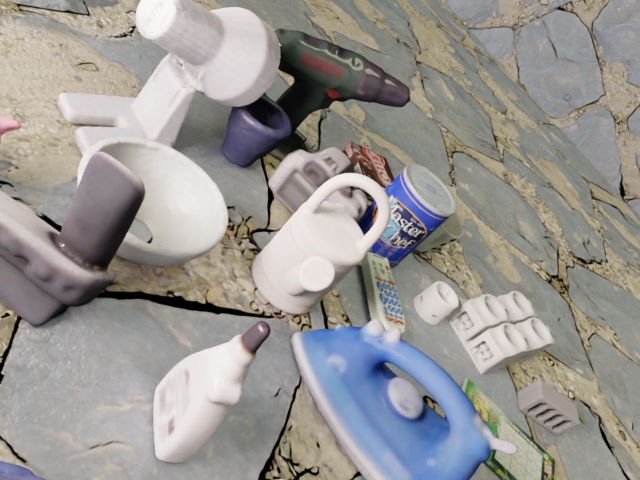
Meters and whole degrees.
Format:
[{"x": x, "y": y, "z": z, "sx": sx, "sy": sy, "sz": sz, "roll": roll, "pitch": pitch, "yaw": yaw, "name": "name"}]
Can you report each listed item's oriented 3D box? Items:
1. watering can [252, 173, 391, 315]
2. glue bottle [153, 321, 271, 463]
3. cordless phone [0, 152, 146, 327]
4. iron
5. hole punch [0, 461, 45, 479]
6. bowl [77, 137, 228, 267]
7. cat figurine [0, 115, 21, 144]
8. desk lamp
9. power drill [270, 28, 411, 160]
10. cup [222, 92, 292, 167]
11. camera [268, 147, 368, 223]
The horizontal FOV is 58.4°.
[{"x": 0.008, "y": 0.004, "z": 0.688, "sx": 0.101, "sy": 0.193, "sz": 0.172, "roll": 23, "pitch": 39, "yaw": -27, "name": "watering can"}, {"x": -0.090, "y": 0.119, "z": 0.482, "sx": 0.037, "sy": 0.173, "sz": 0.078, "roll": 18, "pitch": 41, "yaw": -32, "name": "glue bottle"}, {"x": -0.228, "y": -0.028, "z": 0.488, "sx": 0.148, "sy": 0.184, "sz": 0.094, "roll": 37, "pitch": 34, "yaw": -10, "name": "cordless phone"}, {"x": 0.088, "y": 0.171, "z": 0.635, "sx": 0.258, "sy": 0.141, "sz": 0.119, "roll": 48, "pitch": 34, "yaw": 7, "name": "iron"}, {"x": -0.214, "y": 0.185, "z": 0.357, "sx": 0.109, "sy": 0.091, "sz": 0.101, "roll": 27, "pitch": 37, "yaw": -23, "name": "hole punch"}, {"x": -0.190, "y": -0.030, "z": 0.629, "sx": 0.168, "sy": 0.074, "sz": 0.167, "roll": 27, "pitch": 37, "yaw": -23, "name": "bowl"}, {"x": -0.344, "y": -0.097, "z": 0.505, "sx": 0.128, "sy": 0.117, "sz": 0.067, "roll": 22, "pitch": 39, "yaw": -28, "name": "cat figurine"}, {"x": -0.176, "y": -0.201, "z": 0.704, "sx": 0.204, "sy": 0.213, "sz": 0.118, "roll": -11, "pitch": 61, "yaw": -50, "name": "desk lamp"}, {"x": -0.004, "y": -0.216, "z": 0.900, "sx": 0.230, "sy": 0.208, "sz": 0.075, "roll": 28, "pitch": 37, "yaw": -22, "name": "power drill"}, {"x": -0.104, "y": -0.164, "z": 0.844, "sx": 0.092, "sy": 0.094, "sz": 0.117, "roll": 18, "pitch": 41, "yaw": -32, "name": "cup"}, {"x": 0.019, "y": -0.087, "z": 0.881, "sx": 0.143, "sy": 0.100, "sz": 0.137, "roll": 45, "pitch": 34, "yaw": 3, "name": "camera"}]
